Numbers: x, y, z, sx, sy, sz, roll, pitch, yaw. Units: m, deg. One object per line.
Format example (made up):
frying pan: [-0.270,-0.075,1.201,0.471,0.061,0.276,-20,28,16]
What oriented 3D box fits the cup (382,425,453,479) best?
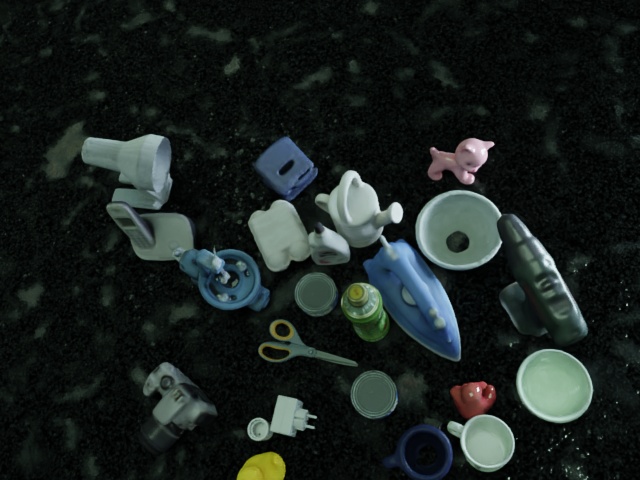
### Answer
cup: [0.167,0.371,0.979,0.117,0.095,0.091,-17,65,5]

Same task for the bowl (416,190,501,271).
bowl: [0.273,-0.009,1.127,0.167,0.075,0.167,-4,67,10]

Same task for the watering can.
watering can: [0.074,-0.067,1.128,0.172,0.194,0.101,-7,66,10]

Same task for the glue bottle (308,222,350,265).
glue bottle: [0.010,0.004,1.124,0.078,0.173,0.037,-10,66,8]

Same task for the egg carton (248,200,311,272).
egg carton: [-0.083,-0.010,1.207,0.107,0.069,0.150,-28,65,0]

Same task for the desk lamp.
desk lamp: [-0.405,-0.151,1.256,0.203,0.214,0.118,5,69,14]

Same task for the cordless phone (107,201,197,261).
cordless phone: [-0.352,-0.028,1.208,0.147,0.185,0.094,-4,67,11]

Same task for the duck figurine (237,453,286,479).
duck figurine: [-0.115,0.424,1.023,0.104,0.086,0.077,-37,65,-5]

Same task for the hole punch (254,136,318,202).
hole punch: [-0.073,-0.156,1.254,0.109,0.091,0.101,-45,66,-8]

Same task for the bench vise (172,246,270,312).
bench vise: [-0.217,0.067,1.120,0.207,0.220,0.121,6,69,15]

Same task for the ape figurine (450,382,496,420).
ape figurine: [0.266,0.274,1.001,0.077,0.092,0.076,16,72,18]

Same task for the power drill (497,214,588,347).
power drill: [0.368,0.085,0.993,0.075,0.209,0.229,-27,65,0]

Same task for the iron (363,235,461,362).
iron: [0.182,0.104,1.063,0.118,0.142,0.257,-33,65,-3]

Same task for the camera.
camera: [-0.294,0.328,1.094,0.143,0.101,0.137,39,80,23]

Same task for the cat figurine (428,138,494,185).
cat figurine: [0.285,-0.171,1.168,0.127,0.118,0.067,8,70,15]
